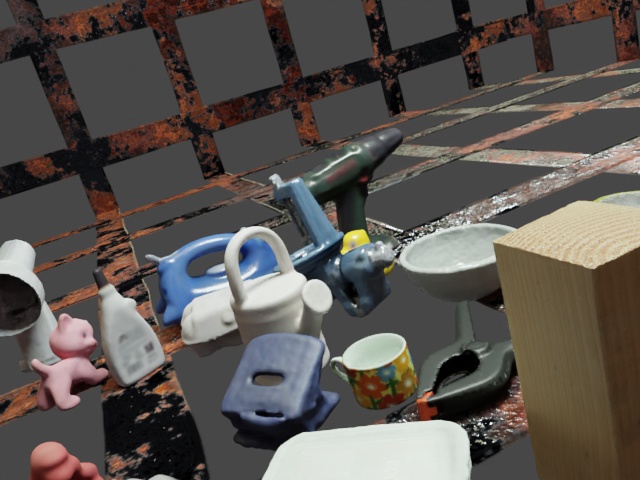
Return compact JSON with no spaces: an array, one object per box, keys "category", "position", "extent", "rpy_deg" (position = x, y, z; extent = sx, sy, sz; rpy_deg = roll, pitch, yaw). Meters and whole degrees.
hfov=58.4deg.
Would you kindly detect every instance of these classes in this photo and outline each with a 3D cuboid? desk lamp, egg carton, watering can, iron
[{"category":"desk lamp","position":[-0.498,0.113,0.968],"extent":[0.118,0.214,0.203],"rpy_deg":[-18,17,-7]},{"category":"egg carton","position":[-0.136,0.117,0.867],"extent":[0.150,0.069,0.107],"rpy_deg":[-19,17,-8]},{"category":"watering can","position":[-0.054,0.075,0.705],"extent":[0.172,0.194,0.101],"rpy_deg":[-8,19,25]},{"category":"iron","position":[-0.165,0.049,0.986],"extent":[0.259,0.141,0.118],"rpy_deg":[-23,18,-20]}]

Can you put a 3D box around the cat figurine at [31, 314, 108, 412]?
[{"category":"cat figurine","position":[-0.372,0.168,0.839],"extent":[0.067,0.118,0.128],"rpy_deg":[-10,18,19]}]

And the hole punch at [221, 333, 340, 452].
[{"category":"hole punch","position":[-0.044,0.159,0.606],"extent":[0.108,0.091,0.101],"rpy_deg":[-6,20,31]}]

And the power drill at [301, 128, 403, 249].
[{"category":"power drill","position":[0.073,-0.075,1.046],"extent":[0.230,0.209,0.075],"rpy_deg":[-22,18,-19]}]

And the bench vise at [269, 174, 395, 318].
[{"category":"bench vise","position":[0.012,-0.001,0.846],"extent":[0.207,0.220,0.122],"rpy_deg":[-9,18,22]}]

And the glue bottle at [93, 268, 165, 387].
[{"category":"glue bottle","position":[-0.286,0.119,0.820],"extent":[0.037,0.173,0.078],"rpy_deg":[2,25,46]}]

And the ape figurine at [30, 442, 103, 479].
[{"category":"ape figurine","position":[-0.248,0.237,0.547],"extent":[0.076,0.092,0.078],"rpy_deg":[-5,20,33]}]

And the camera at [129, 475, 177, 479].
[{"category":"camera","position":[-0.122,0.239,0.406],"extent":[0.136,0.101,0.143],"rpy_deg":[-3,21,38]}]

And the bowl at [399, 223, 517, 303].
[{"category":"bowl","position":[0.198,0.040,0.792],"extent":[0.167,0.075,0.167],"rpy_deg":[-15,17,5]}]

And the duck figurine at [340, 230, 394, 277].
[{"category":"duck figurine","position":[0.070,0.024,0.943],"extent":[0.105,0.086,0.077],"rpy_deg":[-25,19,-28]}]
